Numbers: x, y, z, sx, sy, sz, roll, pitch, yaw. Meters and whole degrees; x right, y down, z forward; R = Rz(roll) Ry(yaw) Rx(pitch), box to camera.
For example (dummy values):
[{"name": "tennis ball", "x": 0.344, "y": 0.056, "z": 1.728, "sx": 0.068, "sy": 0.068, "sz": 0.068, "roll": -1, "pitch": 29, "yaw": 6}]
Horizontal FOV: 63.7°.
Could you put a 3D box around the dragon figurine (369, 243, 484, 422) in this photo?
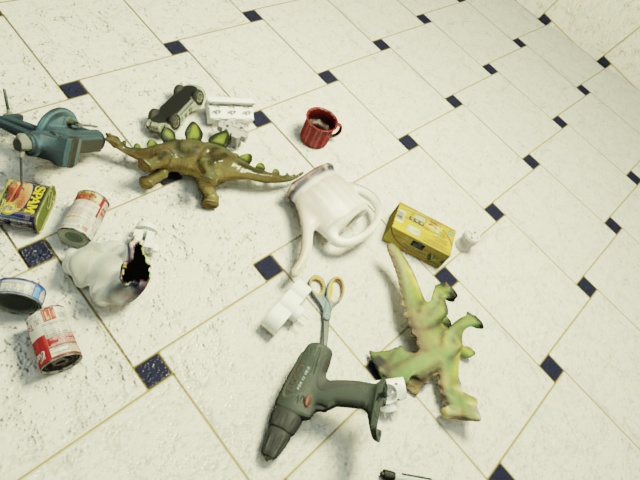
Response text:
[{"name": "dragon figurine", "x": 0.216, "y": 0.217, "z": 1.144, "sx": 0.246, "sy": 0.119, "sz": 0.414, "roll": -33, "pitch": 72, "yaw": -28}]

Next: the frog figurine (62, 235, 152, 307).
[{"name": "frog figurine", "x": -0.420, "y": 0.064, "z": 1.006, "sx": 0.159, "sy": 0.120, "sz": 0.140, "roll": -10, "pitch": 64, "yaw": 13}]

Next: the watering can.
[{"name": "watering can", "x": 0.004, "y": -0.063, "z": 1.246, "sx": 0.352, "sy": 0.102, "sz": 0.226, "roll": -32, "pitch": 72, "yaw": -36}]
